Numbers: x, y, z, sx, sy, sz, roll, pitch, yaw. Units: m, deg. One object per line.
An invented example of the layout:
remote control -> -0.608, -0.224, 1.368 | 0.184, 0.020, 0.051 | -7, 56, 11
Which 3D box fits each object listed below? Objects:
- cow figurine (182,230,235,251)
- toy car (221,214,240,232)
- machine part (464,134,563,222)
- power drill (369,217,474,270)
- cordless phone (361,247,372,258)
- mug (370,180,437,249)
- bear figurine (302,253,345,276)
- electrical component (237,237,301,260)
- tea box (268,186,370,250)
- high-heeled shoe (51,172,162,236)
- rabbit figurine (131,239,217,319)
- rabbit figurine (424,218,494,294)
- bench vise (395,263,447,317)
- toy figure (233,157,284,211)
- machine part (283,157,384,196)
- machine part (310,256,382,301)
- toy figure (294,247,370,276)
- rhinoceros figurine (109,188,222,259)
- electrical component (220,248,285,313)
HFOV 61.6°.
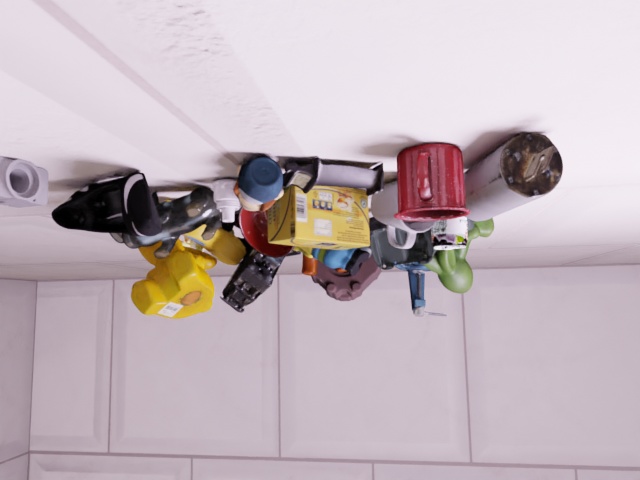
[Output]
cow figurine -> -0.234, -0.008, 1.167 | 0.168, 0.068, 0.098 | -1, -179, 41
toy car -> -0.129, -0.025, 1.126 | 0.089, 0.053, 0.202 | 0, 175, 19
machine part -> 0.231, -0.074, 0.683 | 0.079, 0.079, 0.243 | -1, 172, -4
power drill -> 0.154, -0.012, 0.971 | 0.232, 0.086, 0.207 | -9, -173, 24
cordless phone -> 0.159, -0.020, 1.158 | 0.184, 0.088, 0.146 | -15, 171, 20
mug -> 0.125, -0.043, 0.830 | 0.081, 0.109, 0.107 | -2, -173, -23
bear figurine -> -0.006, 0.010, 1.137 | 0.120, 0.132, 0.196 | -7, 178, 10
electrical component -> -0.101, 0.014, 1.080 | 0.119, 0.048, 0.074 | -12, 163, 18
tea box -> 0.001, -0.038, 0.854 | 0.068, 0.098, 0.169 | -9, 168, 44
high-heeled shoe -> -0.307, -0.037, 0.752 | 0.145, 0.086, 0.249 | -19, -162, -17
rabbit figurine -> -0.248, 0.041, 0.923 | 0.122, 0.173, 0.162 | -48, 152, 13
rabbit figurine -> 0.272, 0.022, 1.080 | 0.159, 0.170, 0.121 | 5, 170, -44
bench vise -> 0.238, 0.075, 1.314 | 0.129, 0.240, 0.223 | 3, 157, -1
toy figure -> -0.088, -0.071, 0.737 | 0.058, 0.064, 0.154 | -29, 177, -17
machine part -> 0.017, -0.085, 0.729 | 0.139, 0.039, 0.084 | 2, 164, -10
machine part -> 0.057, 0.051, 1.265 | 0.179, 0.179, 0.056 | -2, 159, 6
toy figure -> 0.000, -0.006, 0.974 | 0.180, 0.082, 0.089 | 33, 159, 21
rhinoceros figurine -> -0.248, -0.035, 0.852 | 0.190, 0.112, 0.073 | -17, 133, 9
electrical component -> -0.115, 0.055, 0.988 | 0.058, 0.115, 0.134 | 37, 127, -12
